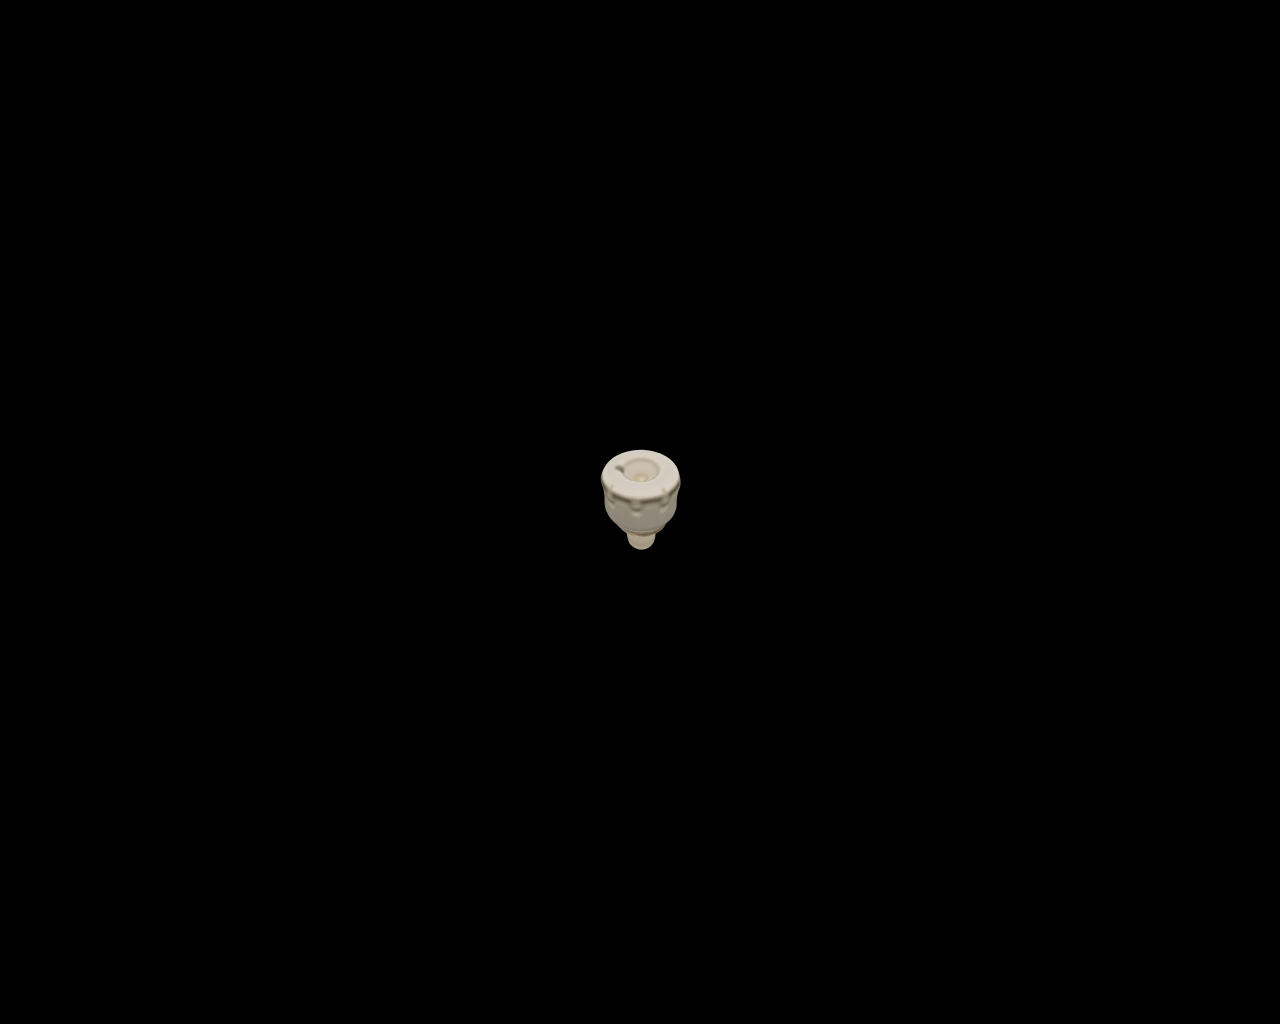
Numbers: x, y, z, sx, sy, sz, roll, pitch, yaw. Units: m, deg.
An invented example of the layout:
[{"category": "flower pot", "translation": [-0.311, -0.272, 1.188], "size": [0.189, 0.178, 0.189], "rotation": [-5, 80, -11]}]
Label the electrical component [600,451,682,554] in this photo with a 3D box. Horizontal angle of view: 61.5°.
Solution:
[{"category": "electrical component", "translation": [0.001, -0.003, 0.650], "size": [0.048, 0.062, 0.048], "rotation": [0, 41, 0]}]
